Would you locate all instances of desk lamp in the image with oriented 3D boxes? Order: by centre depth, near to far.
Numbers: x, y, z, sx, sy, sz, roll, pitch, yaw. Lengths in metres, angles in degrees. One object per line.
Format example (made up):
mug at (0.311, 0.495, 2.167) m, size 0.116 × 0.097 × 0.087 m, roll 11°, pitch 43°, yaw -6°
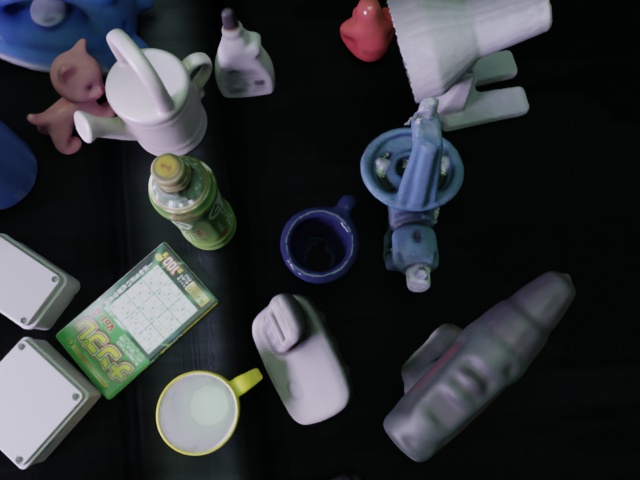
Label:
desk lamp at (0.176, -0.224, 0.695) m, size 0.203 × 0.213 × 0.118 m, roll -13°, pitch 77°, yaw -3°

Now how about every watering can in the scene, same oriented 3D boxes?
watering can at (-0.209, -0.174, 0.692) m, size 0.101 × 0.194 × 0.173 m, roll 30°, pitch 79°, yaw 7°

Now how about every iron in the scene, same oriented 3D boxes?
iron at (-0.358, -0.298, 0.746) m, size 0.258 × 0.141 × 0.118 m, roll -1°, pitch 77°, yaw -1°

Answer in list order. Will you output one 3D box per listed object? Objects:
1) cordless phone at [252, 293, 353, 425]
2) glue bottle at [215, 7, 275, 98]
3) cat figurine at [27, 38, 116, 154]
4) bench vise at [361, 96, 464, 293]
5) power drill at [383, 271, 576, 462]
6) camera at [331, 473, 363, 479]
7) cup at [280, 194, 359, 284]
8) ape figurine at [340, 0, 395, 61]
cordless phone at (-0.021, 0.129, 0.629) m, size 0.094 × 0.185 × 0.147 m, roll -29°, pitch 79°, yaw -6°
glue bottle at (-0.101, -0.234, 0.717) m, size 0.078 × 0.173 × 0.037 m, roll -5°, pitch 77°, yaw -1°
cat figurine at (-0.321, -0.188, 0.733) m, size 0.067 × 0.118 × 0.128 m, roll 39°, pitch 80°, yaw 8°
bench vise at (0.121, -0.055, 0.654) m, size 0.121 × 0.220 × 0.207 m, roll -19°, pitch 78°, yaw -4°
power drill at (0.157, 0.132, 0.617) m, size 0.075 × 0.208 × 0.230 m, roll 43°, pitch 81°, yaw 9°
camera at (0.001, 0.329, 0.627) m, size 0.137 × 0.101 × 0.143 m, roll -23°, pitch 78°, yaw -5°
cup at (0.006, 0.003, 0.704) m, size 0.091 × 0.095 × 0.118 m, roll 31°, pitch 79°, yaw 7°
ape figurine at (0.066, -0.292, 0.772) m, size 0.078 × 0.092 × 0.076 m, roll -2°, pitch 77°, yaw 0°
